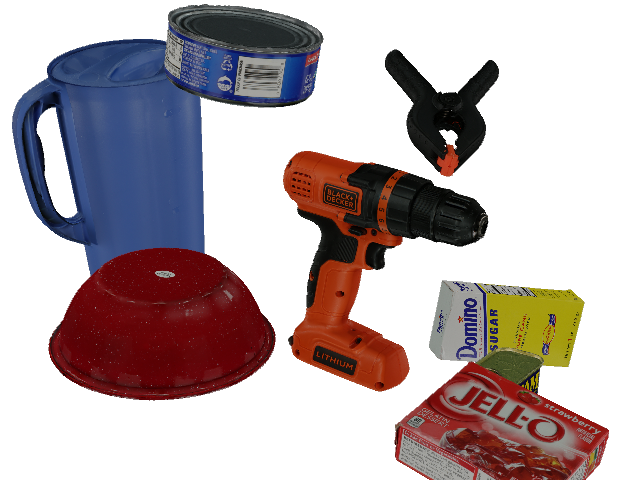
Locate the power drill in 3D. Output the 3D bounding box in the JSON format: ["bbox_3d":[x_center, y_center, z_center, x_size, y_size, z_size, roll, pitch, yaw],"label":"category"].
[{"bbox_3d":[0.046,0.028,0.898,0.185,0.188,0.057,19,24,31],"label":"power drill"}]

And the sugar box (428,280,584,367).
[{"bbox_3d":[0.229,0.104,1.314,0.176,0.093,0.048,3,18,-17],"label":"sugar box"}]

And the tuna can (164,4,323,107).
[{"bbox_3d":[-0.043,-0.103,0.590,0.086,0.034,0.086,8,25,-4],"label":"tuna can"}]

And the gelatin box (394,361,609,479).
[{"bbox_3d":[0.095,0.108,0.567,0.089,0.030,0.073,26,38,31],"label":"gelatin box"}]

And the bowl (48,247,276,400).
[{"bbox_3d":[-0.112,0.048,0.757,0.162,0.055,0.162,2,24,-1],"label":"bowl"}]

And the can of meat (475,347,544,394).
[{"bbox_3d":[0.189,0.169,1.112,0.058,0.084,0.101,13,20,33],"label":"can of meat"}]

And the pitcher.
[{"bbox_3d":[-0.177,-0.052,0.977,0.149,0.243,0.145,3,28,8],"label":"pitcher"}]

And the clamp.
[{"bbox_3d":[0.117,-0.137,1.084,0.120,0.039,0.171,8,45,7],"label":"clamp"}]
